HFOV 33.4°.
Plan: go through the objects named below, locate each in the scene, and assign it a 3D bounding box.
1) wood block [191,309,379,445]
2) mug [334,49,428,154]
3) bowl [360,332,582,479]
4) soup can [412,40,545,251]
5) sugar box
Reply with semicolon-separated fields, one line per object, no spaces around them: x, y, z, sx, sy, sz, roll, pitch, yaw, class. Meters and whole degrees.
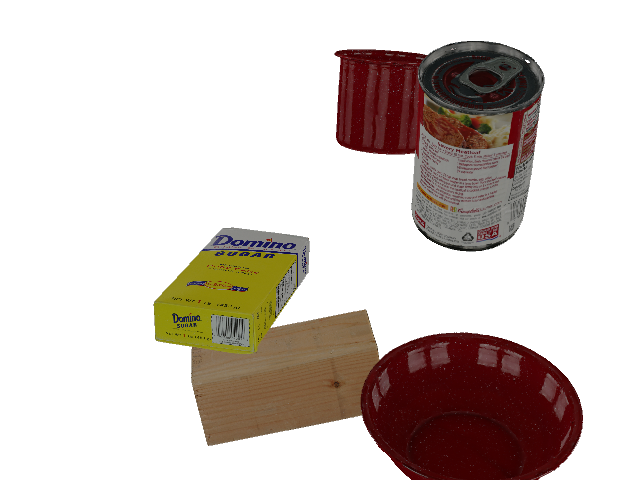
-0.037;0.155;1.215;0.206;0.091;0.090;-11;25;-1;wood block
0.068;-0.122;0.944;0.117;0.081;0.093;1;16;-8;mug
0.110;0.140;0.795;0.162;0.055;0.162;0;36;0;bowl
0.088;-0.052;0.609;0.068;0.102;0.068;-1;43;1;soup can
-0.077;0.041;0.981;0.093;0.048;0.176;7;26;12;sugar box
